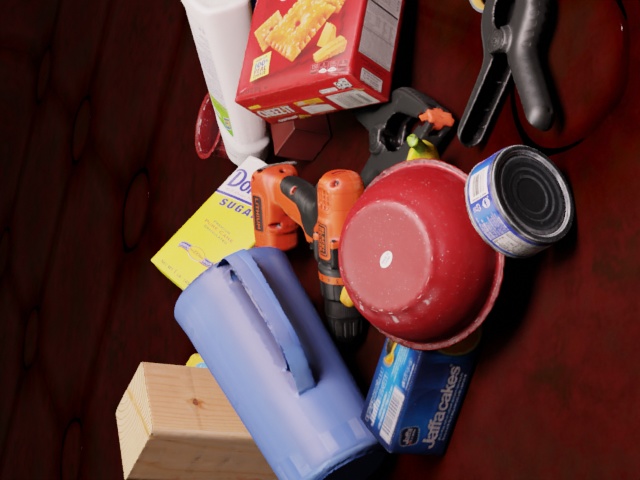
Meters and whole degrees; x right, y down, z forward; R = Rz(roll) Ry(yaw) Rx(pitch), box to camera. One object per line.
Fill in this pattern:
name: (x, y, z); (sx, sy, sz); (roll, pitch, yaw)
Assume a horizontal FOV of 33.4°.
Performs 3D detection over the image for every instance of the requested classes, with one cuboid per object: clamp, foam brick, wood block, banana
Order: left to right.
wood block: (-0.100, 0.198, 1.133); (0.090, 0.205, 0.091); (-59, 34, 35)
foam brick: (-0.025, -0.141, 1.262); (0.053, 0.051, 0.078); (-48, 42, 45)
clamp: (0.067, -0.089, 1.085); (0.210, 0.036, 0.164); (-4, 82, 64)
banana: (0.073, -0.021, 1.020); (0.037, 0.069, 0.198); (47, 130, 39)
clamp: (0.160, -0.161, 0.927); (0.120, 0.039, 0.171); (-18, 63, 55)

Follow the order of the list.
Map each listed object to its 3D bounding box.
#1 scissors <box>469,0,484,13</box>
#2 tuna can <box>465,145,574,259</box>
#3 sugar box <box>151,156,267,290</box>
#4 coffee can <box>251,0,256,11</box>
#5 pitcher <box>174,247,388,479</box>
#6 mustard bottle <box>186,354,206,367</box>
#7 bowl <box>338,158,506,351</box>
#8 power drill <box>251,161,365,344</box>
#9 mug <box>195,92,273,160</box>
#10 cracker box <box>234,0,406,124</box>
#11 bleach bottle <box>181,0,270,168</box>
scissors: (0.136, -0.257, 1.027); (0.202, 0.016, 0.096); (8, 89, 63)
tuna can: (0.158, -0.031, 0.838); (0.034, 0.086, 0.086); (-35, 52, 52)
sugar box: (-0.103, -0.009, 1.249); (0.093, 0.048, 0.176); (36, 81, 29)
coffee can: (-0.046, -0.296, 1.295); (0.103, 0.102, 0.140); (-58, 34, 37)
pitcher: (-0.036, 0.129, 1.051); (0.145, 0.149, 0.243); (-46, 61, 23)
mustard bottle: (-0.133, 0.199, 1.356); (0.192, 0.058, 0.096); (-133, 51, -57)
bowl: (0.069, 0.013, 0.876); (0.162, 0.055, 0.162); (2, 93, 40)
power drill: (-0.007, 0.001, 1.136); (0.188, 0.057, 0.184); (28, 124, 55)
mug: (-0.114, -0.140, 1.399); (0.117, 0.081, 0.093); (-39, 48, 53)
cracker box: (0.005, -0.239, 1.114); (0.164, 0.072, 0.213); (-5, 68, 42)
bleach bottle: (-0.104, -0.184, 1.267); (0.103, 0.068, 0.251); (-126, 20, -46)
